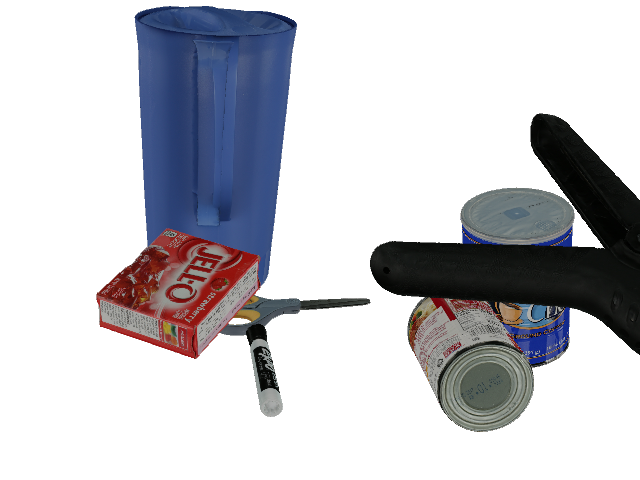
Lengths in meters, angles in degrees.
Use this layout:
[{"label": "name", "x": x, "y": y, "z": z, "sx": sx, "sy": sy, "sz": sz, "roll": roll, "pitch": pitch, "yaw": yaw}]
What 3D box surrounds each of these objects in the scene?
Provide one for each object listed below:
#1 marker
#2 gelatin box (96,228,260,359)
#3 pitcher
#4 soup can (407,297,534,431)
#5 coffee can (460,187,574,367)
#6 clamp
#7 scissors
[{"label": "marker", "x": -0.050, "y": 0.109, "z": 0.928, "sx": 0.020, "sy": 0.020, "sz": 0.121, "roll": 0, "pitch": 28, "yaw": -11}, {"label": "gelatin box", "x": -0.091, "y": 0.032, "z": 0.697, "sx": 0.073, "sy": 0.030, "sz": 0.089, "roll": 16, "pitch": 37, "yaw": 20}, {"label": "pitcher", "x": -0.093, "y": -0.073, "z": 0.911, "sx": 0.145, "sy": 0.243, "sz": 0.148, "roll": 20, "pitch": 26, "yaw": 35}, {"label": "soup can", "x": 0.105, "y": 0.082, "z": 0.754, "sx": 0.068, "sy": 0.068, "sz": 0.102, "roll": 0, "pitch": 19, "yaw": -7}, {"label": "coffee can", "x": 0.185, "y": 0.035, "z": 1.009, "sx": 0.103, "sy": 0.140, "sz": 0.103, "roll": -4, "pitch": 28, "yaw": 2}, {"label": "clamp", "x": 0.139, "y": 0.016, "z": 0.496, "sx": 0.164, "sy": 0.036, "sz": 0.210, "roll": -32, "pitch": 49, "yaw": -33}, {"label": "scissors", "x": -0.039, "y": 0.082, "z": 1.196, "sx": 0.201, "sy": 0.016, "sz": 0.096, "roll": 4, "pitch": 24, "yaw": -5}]
